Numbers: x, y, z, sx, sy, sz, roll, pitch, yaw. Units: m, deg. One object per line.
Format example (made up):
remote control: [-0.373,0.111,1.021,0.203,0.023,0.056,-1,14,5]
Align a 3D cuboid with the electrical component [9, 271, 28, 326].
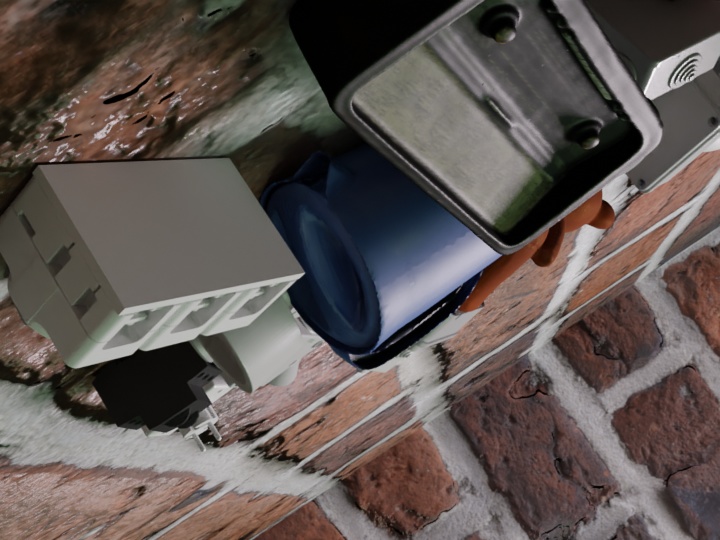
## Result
electrical component: [-0.168,0.007,0.624,0.062,0.043,0.043,-25,163,-38]

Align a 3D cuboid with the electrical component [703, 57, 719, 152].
electrical component: [0.315,-0.166,1.017,0.060,0.108,0.108,-6,150,-50]

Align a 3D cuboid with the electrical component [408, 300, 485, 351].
electrical component: [0.050,0.013,0.996,0.057,0.113,0.078,-45,163,28]

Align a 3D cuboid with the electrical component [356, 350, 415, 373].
electrical component: [0.024,0.046,1.081,0.100,0.099,0.048,-40,152,21]

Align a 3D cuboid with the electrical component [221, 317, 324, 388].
electrical component: [-0.086,0.067,1.002,0.100,0.048,0.100,-37,166,11]

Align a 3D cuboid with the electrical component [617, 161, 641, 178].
electrical component: [0.184,-0.125,0.900,0.108,0.060,0.108,-3,147,-2]

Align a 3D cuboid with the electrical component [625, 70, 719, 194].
electrical component: [0.271,-0.145,0.976,0.056,0.108,0.108,-23,163,-47]

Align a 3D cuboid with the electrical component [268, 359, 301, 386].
electrical component: [-0.077,0.085,1.103,0.044,0.044,0.065,-24,158,-35]

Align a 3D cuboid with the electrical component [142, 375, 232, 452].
electrical component: [-0.157,0.132,1.001,0.083,0.075,0.047,-37,166,10]

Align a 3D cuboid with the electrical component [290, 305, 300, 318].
electrical component: [-0.020,0.003,0.881,0.052,0.073,0.138,-22,162,-42]

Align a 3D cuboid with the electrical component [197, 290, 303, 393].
electrical component: [-0.084,0.025,0.754,0.060,0.108,0.108,-36,167,-17]

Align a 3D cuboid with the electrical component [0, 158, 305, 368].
electrical component: [-0.116,-0.007,0.598,0.062,0.089,0.150,-42,164,29]

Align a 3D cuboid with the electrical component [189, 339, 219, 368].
electrical component: [-0.096,0.041,0.881,0.074,0.052,0.138,-34,166,-1]

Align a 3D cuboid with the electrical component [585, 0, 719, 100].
electrical component: [0.201,-0.170,0.758,0.100,0.099,0.048,-28,152,-24]
